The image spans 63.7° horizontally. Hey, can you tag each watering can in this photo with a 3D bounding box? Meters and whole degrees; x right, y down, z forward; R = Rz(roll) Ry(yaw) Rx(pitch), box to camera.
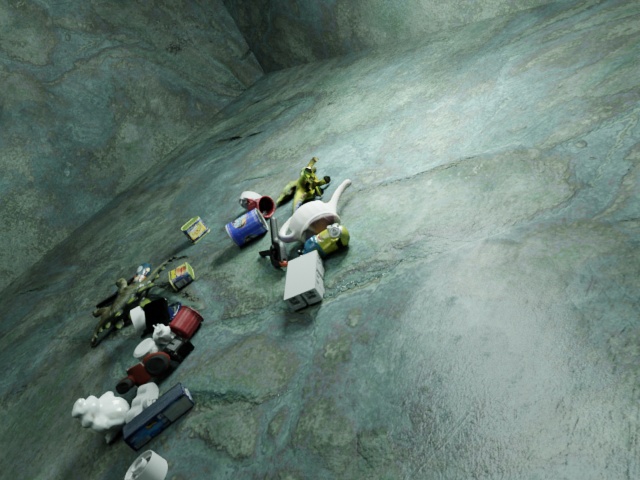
[{"bbox_3d":[0.006,-0.093,1.848,0.349,0.102,0.227,-37,31,-6],"label":"watering can"}]

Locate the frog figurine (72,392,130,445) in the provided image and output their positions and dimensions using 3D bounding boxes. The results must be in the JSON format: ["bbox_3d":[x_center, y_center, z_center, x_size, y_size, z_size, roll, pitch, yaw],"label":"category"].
[{"bbox_3d":[-0.638,0.501,1.510,0.122,0.157,0.140,-25,30,10],"label":"frog figurine"}]

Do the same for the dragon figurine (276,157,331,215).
[{"bbox_3d":[-0.092,-0.202,2.144,0.239,0.121,0.419,-28,23,45],"label":"dragon figurine"}]
